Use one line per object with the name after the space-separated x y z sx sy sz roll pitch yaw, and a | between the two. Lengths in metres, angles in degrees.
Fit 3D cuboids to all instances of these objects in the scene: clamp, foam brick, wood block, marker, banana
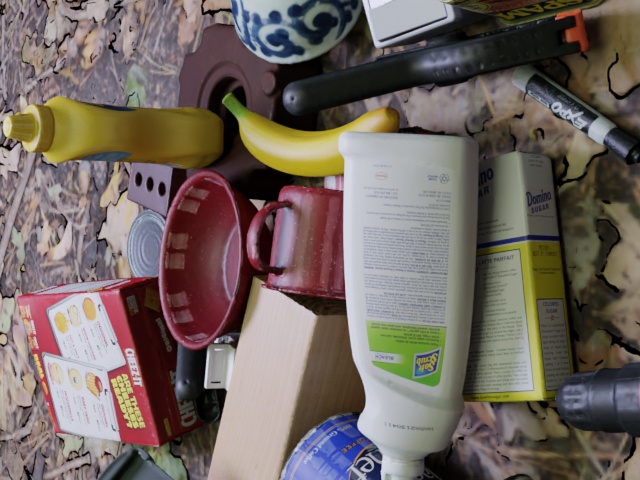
0.095 -0.134 0.790 0.210 0.164 0.036 -9 102 25 | clamp
-0.154 -0.056 1.093 0.078 0.051 0.053 21 105 46 | foam brick
-0.020 0.141 0.915 0.091 0.090 0.206 27 110 44 | wood block
0.181 -0.089 0.749 0.121 0.020 0.020 46 121 38 | marker
-0.005 -0.081 0.871 0.198 0.069 0.037 10 54 43 | banana
-0.122 0.096 1.048 0.120 0.039 0.171 90 177 -60 | clamp

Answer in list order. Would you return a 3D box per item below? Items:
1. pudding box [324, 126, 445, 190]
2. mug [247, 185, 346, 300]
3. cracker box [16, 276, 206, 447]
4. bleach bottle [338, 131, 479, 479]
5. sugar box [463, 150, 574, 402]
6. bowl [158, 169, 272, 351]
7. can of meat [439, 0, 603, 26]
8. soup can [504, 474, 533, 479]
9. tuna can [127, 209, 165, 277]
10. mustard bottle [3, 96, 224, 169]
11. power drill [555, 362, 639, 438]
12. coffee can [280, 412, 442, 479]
0.051 -0.044 0.877 0.114 0.039 0.090 -1 89 48 | pudding box
-0.005 0.001 0.827 0.093 0.117 0.081 7 90 56 | mug
-0.224 0.126 1.134 0.214 0.071 0.164 -6 100 47 | cracker box
0.058 0.050 0.768 0.103 0.068 0.251 5 94 17 | bleach bottle
0.132 0.030 0.784 0.094 0.048 0.176 -11 78 48 | sugar box
-0.088 0.019 0.961 0.162 0.055 0.162 -13 74 55 | bowl
0.139 -0.192 0.749 0.102 0.083 0.057 -4 86 47 | can of meat
0.155 0.220 0.737 0.102 0.068 0.069 44 121 39 | soup can
-0.167 0.009 1.120 0.086 0.033 0.086 -1 89 47 | tuna can
-0.187 -0.095 0.948 0.096 0.191 0.058 7 96 50 | mustard bottle
0.233 0.166 0.660 0.185 0.057 0.187 -12 81 47 | power drill
0.049 0.213 0.828 0.140 0.102 0.103 34 114 43 | coffee can
